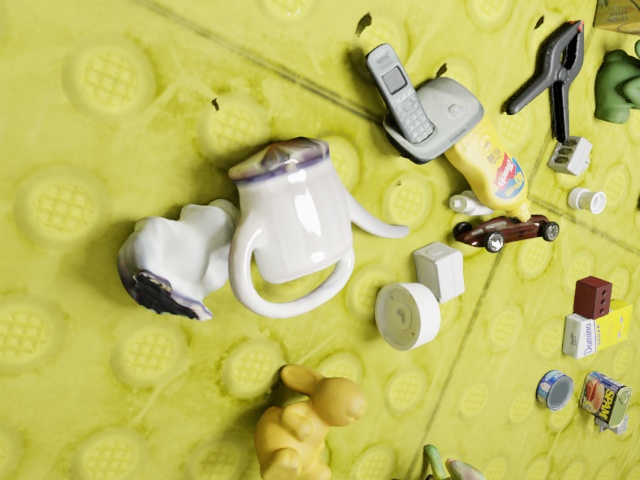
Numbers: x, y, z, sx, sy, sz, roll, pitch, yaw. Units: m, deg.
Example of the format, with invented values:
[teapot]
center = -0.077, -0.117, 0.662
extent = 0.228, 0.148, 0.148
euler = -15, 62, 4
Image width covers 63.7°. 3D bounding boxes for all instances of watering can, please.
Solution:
[watering can]
center = 0.002, -0.036, 0.715
extent = 0.352, 0.104, 0.222
euler = -28, 108, -43

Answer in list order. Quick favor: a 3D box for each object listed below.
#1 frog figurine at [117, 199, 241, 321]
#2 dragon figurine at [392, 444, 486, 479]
[frog figurine]
center = -0.171, 0.011, 0.650
extent = 0.136, 0.121, 0.163
euler = 34, 51, -24
[dragon figurine]
center = 0.249, 0.545, 0.938
extent = 0.123, 0.244, 0.404
euler = -19, 111, -28
